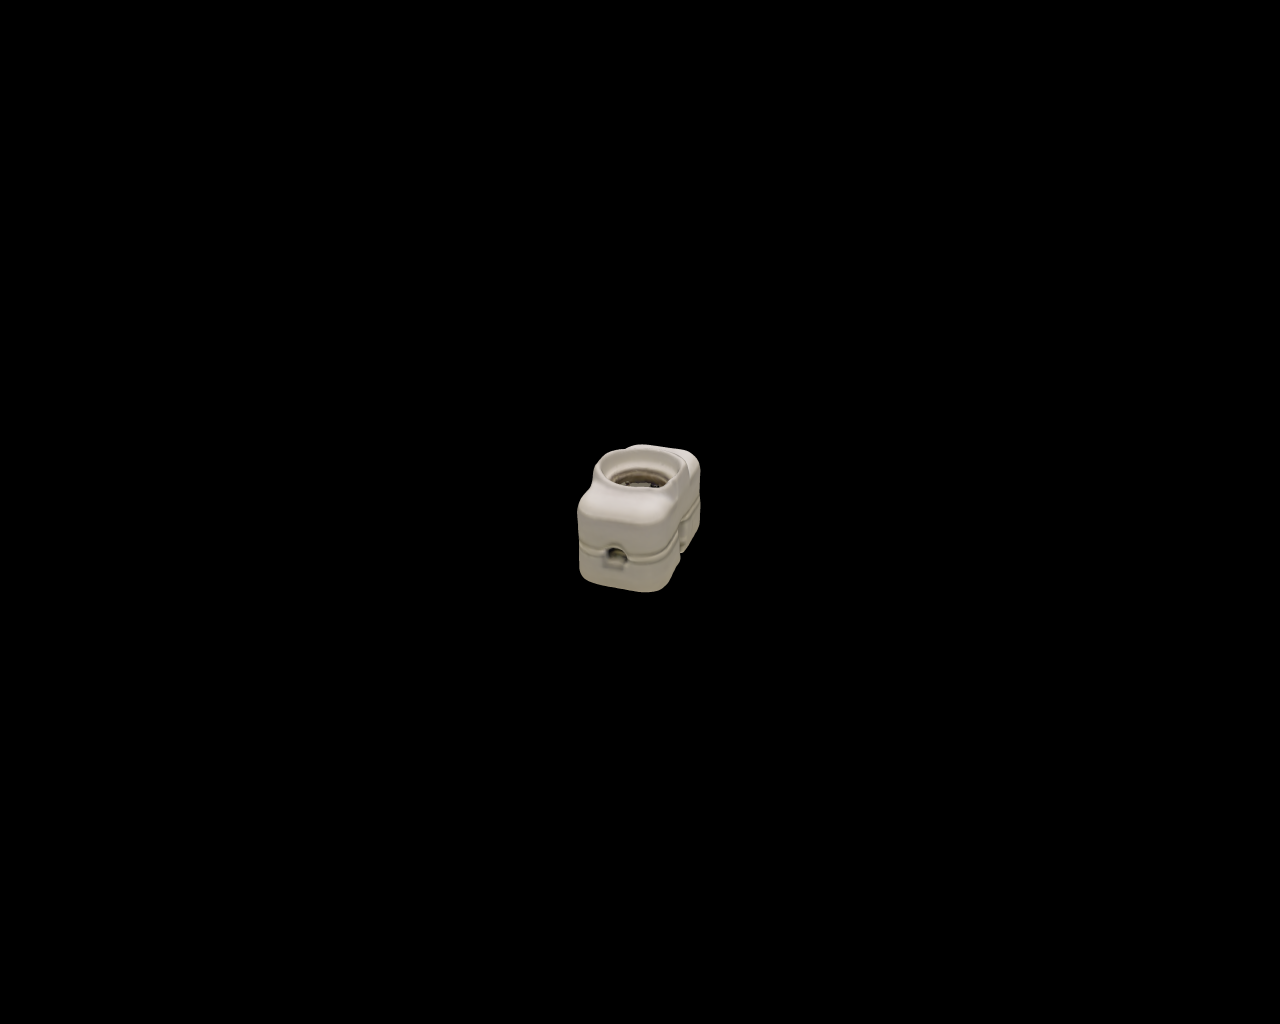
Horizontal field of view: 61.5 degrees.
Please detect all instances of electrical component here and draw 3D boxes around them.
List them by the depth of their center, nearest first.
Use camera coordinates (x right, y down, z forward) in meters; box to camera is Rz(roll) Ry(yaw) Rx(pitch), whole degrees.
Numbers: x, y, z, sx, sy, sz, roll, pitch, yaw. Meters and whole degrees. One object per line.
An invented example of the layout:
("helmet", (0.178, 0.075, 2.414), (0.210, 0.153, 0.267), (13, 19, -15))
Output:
("electrical component", (0.001, -0.003, 0.650), (0.054, 0.059, 0.095), (9, 30, 17))
